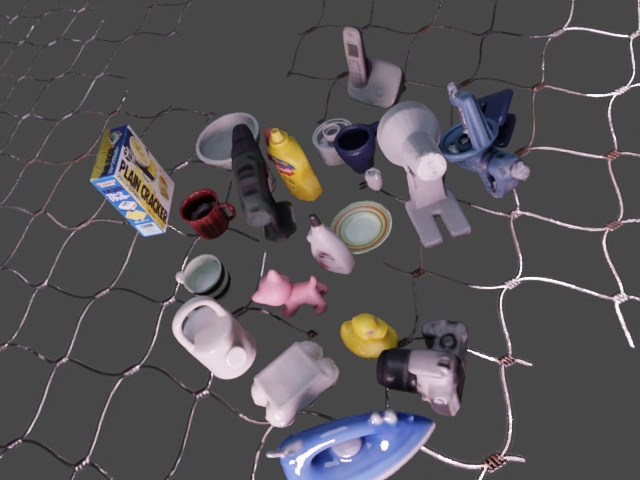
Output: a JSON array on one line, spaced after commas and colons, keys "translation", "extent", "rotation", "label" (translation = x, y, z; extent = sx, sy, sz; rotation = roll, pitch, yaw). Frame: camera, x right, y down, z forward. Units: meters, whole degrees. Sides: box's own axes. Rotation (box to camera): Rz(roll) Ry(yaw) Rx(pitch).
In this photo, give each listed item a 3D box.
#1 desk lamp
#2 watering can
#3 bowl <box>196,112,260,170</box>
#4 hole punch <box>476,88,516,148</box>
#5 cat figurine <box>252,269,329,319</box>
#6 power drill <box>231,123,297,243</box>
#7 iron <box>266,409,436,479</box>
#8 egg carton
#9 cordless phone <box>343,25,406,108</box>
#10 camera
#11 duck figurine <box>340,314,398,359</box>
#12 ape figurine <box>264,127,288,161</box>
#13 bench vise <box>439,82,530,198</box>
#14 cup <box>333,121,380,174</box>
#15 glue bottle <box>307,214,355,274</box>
[{"translation": [0.199, -0.130, 1.085], "extent": [0.118, 0.214, 0.203], "rotation": [-23, 51, 5], "label": "desk lamp"}, {"translation": [-0.190, 0.170, 1.029], "extent": [0.172, 0.194, 0.101], "rotation": [10, 60, 27], "label": "watering can"}, {"translation": [-0.214, -0.229, 1.403], "extent": [0.167, 0.075, 0.167], "rotation": [-10, 53, 14], "label": "bowl"}, {"translation": [0.350, -0.255, 1.196], "extent": [0.100, 0.091, 0.109], "rotation": [9, 60, 26], "label": "hole punch"}, {"translation": [-0.059, 0.094, 1.083], "extent": [0.127, 0.118, 0.067], "rotation": [-12, 53, 13], "label": "cat figurine"}, {"translation": [-0.122, -0.101, 1.189], "extent": [0.075, 0.209, 0.229], "rotation": [-19, 51, 7], "label": "power drill"}, {"translation": [0.047, 0.305, 0.876], "extent": [0.258, 0.142, 0.118], "rotation": [-24, 51, 3], "label": "iron"}, {"translation": [-0.044, 0.248, 0.998], "extent": [0.150, 0.070, 0.107], "rotation": [-40, 52, -10], "label": "egg carton"}, {"translation": [0.119, -0.405, 1.331], "extent": [0.147, 0.185, 0.094], "rotation": [23, 67, 32], "label": "cordless phone"}, {"translation": [0.166, 0.197, 0.935], "extent": [0.136, 0.101, 0.143], "rotation": [3, 57, 23], "label": "camera"}, {"translation": [0.080, 0.159, 1.005], "extent": [0.104, 0.086, 0.077], "rotation": [10, 60, 26], "label": "duck figurine"}, {"translation": [-0.103, -0.231, 1.351], "extent": [0.075, 0.092, 0.078], "rotation": [28, 69, 34], "label": "ape figurine"}, {"translation": [0.312, -0.198, 1.087], "extent": [0.206, 0.220, 0.122], "rotation": [22, 66, 32], "label": "bench vise"}, {"translation": [0.095, -0.200, 1.251], "extent": [0.118, 0.095, 0.091], "rotation": [-37, 51, -7], "label": "cup"}, {"translation": [0.010, 0.004, 1.086], "extent": [0.078, 0.173, 0.037], "rotation": [9, 60, 26], "label": "glue bottle"}]
